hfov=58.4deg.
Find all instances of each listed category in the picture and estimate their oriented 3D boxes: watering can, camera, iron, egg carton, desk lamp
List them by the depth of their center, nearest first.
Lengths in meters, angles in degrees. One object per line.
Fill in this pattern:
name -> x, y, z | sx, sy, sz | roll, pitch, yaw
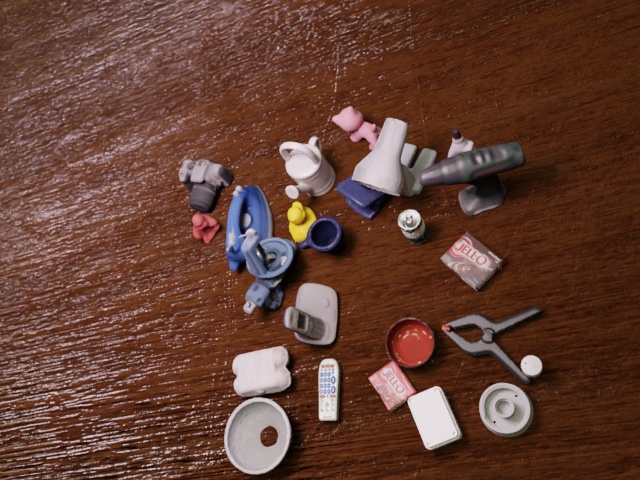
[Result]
desk lamp -> 0.177, -0.183, 1.374 | 0.117, 0.214, 0.203 | 20, 78, 27
egg carton -> -0.140, 0.320, 1.382 | 0.150, 0.070, 0.107 | -16, 64, 16
watering can -> -0.037, -0.189, 1.474 | 0.100, 0.194, 0.173 | -11, 66, 18
iron -> -0.203, -0.055, 1.517 | 0.118, 0.142, 0.258 | -8, 67, 19
camera -> -0.344, -0.158, 1.638 | 0.142, 0.101, 0.137 | 8, 73, 24

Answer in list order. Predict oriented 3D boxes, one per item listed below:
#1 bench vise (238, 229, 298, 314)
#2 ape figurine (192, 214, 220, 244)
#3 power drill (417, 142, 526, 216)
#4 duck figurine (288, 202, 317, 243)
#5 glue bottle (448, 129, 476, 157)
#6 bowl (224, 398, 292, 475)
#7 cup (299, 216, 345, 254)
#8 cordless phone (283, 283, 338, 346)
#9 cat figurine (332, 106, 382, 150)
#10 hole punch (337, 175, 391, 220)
bench vise -> -0.134, 0.072, 1.393 | 0.121, 0.220, 0.207 | -2, 69, 21
ape figurine -> -0.324, -0.042, 1.589 | 0.077, 0.092, 0.076 | -15, 65, 16
power drill -> 0.346, -0.135, 1.289 | 0.229, 0.209, 0.075 | -21, 63, 13
duck figurine -> -0.054, -0.050, 1.487 | 0.077, 0.086, 0.104 | -8, 67, 19
glue bottle -> 0.333, -0.212, 1.346 | 0.078, 0.173, 0.037 | 9, 73, 25
bowl -> -0.131, 0.453, 1.322 | 0.167, 0.075, 0.167 | -8, 67, 19
cup -> 0.013, 0.005, 1.433 | 0.117, 0.095, 0.091 | -27, 62, 10
cordless phone -> -0.029, 0.163, 1.334 | 0.094, 0.185, 0.147 | -7, 67, 20
cat figurine -> 0.102, -0.305, 1.508 | 0.127, 0.118, 0.067 | 27, 81, 29
hole punch -> 0.110, -0.125, 1.448 | 0.108, 0.091, 0.101 | 38, 87, 30
